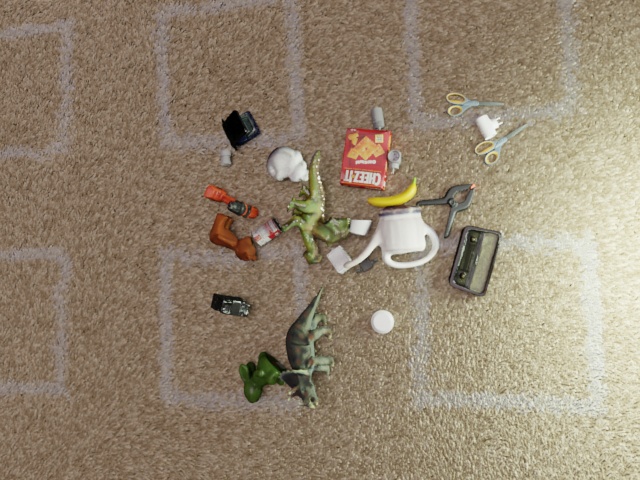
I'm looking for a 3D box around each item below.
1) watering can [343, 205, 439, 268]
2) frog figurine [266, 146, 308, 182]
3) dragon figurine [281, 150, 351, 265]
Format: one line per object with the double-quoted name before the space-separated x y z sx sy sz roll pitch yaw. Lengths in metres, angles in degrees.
"watering can" 0.247 -0.009 1.813 0.348 0.103 0.225 -5 85 -5
"frog figurine" -0.117 -0.271 1.925 0.138 0.120 0.161 -43 66 -14
"dragon figurine" 0.006 -0.093 1.854 0.244 0.123 0.404 29 111 15
